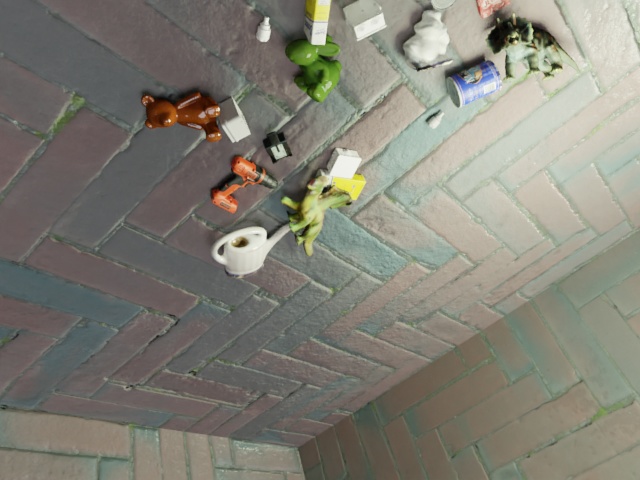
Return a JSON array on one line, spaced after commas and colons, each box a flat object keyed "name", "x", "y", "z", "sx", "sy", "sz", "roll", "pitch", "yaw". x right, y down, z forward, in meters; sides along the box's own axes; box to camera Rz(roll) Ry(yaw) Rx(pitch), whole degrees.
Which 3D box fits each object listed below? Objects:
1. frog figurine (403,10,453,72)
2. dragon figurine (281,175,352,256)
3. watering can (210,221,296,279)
[{"name": "frog figurine", "x": 0.305, "y": -0.575, "z": 1.489, "sx": 0.137, "sy": 0.124, "sz": 0.158, "roll": -13, "pitch": 103, "yaw": 4}, {"name": "dragon figurine", "x": 0.006, "y": -0.092, "z": 1.819, "sx": 0.243, "sy": 0.125, "sz": 0.402, "roll": -24, "pitch": 147, "yaw": 1}, {"name": "watering can", "x": -0.235, "y": 0.029, "z": 1.900, "sx": 0.349, "sy": 0.106, "sz": 0.219, "roll": -14, "pitch": 141, "yaw": -23}]
